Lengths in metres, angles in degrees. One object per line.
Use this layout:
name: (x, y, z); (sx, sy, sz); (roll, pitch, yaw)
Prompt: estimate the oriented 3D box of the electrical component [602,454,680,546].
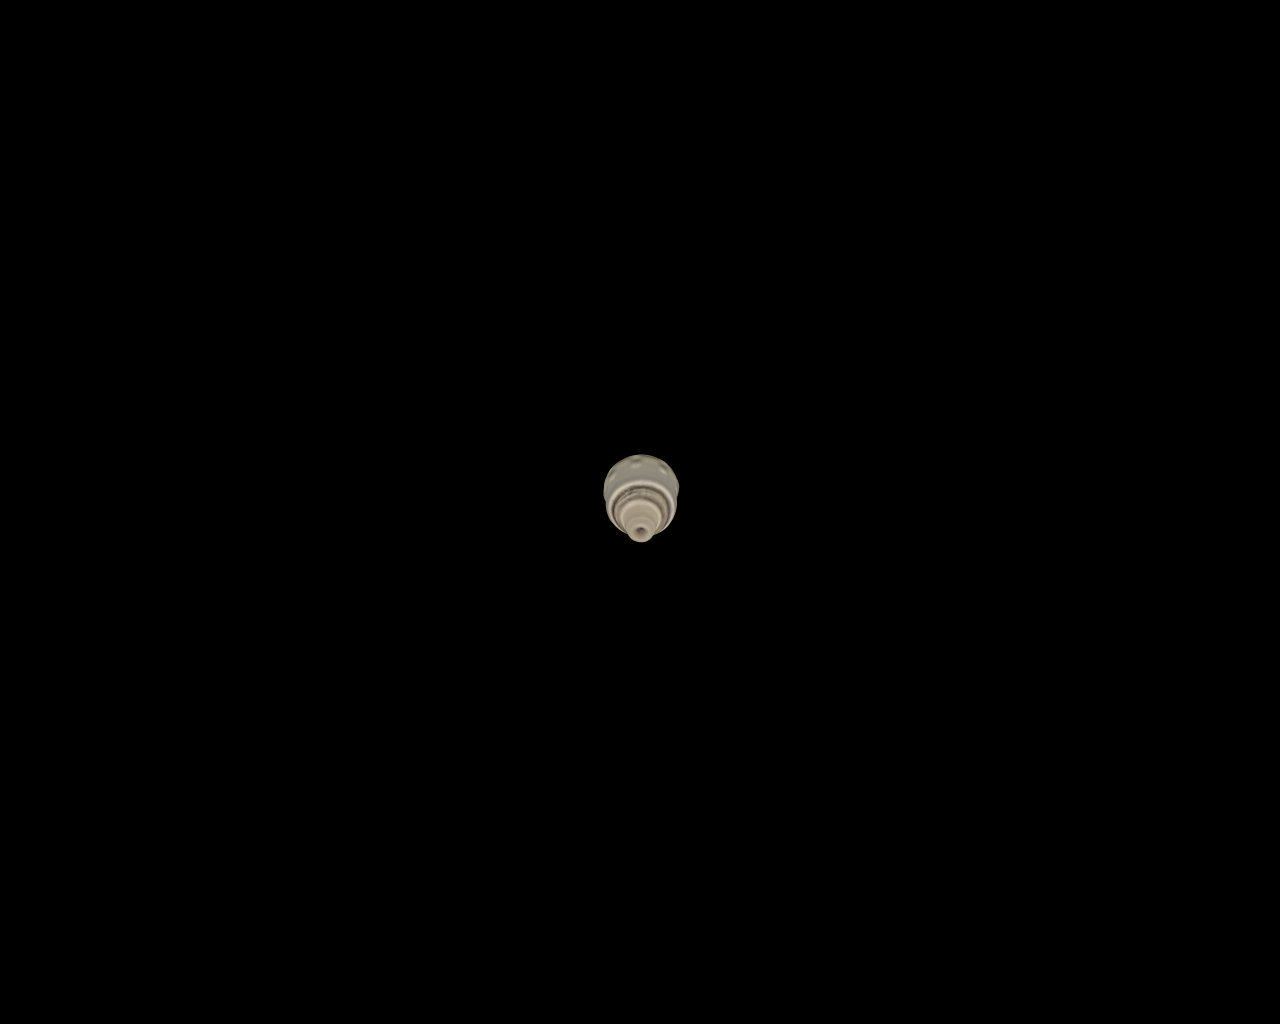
electrical component: (0.001, -0.003, 0.650); (0.048, 0.048, 0.062); (0, 30, 0)
